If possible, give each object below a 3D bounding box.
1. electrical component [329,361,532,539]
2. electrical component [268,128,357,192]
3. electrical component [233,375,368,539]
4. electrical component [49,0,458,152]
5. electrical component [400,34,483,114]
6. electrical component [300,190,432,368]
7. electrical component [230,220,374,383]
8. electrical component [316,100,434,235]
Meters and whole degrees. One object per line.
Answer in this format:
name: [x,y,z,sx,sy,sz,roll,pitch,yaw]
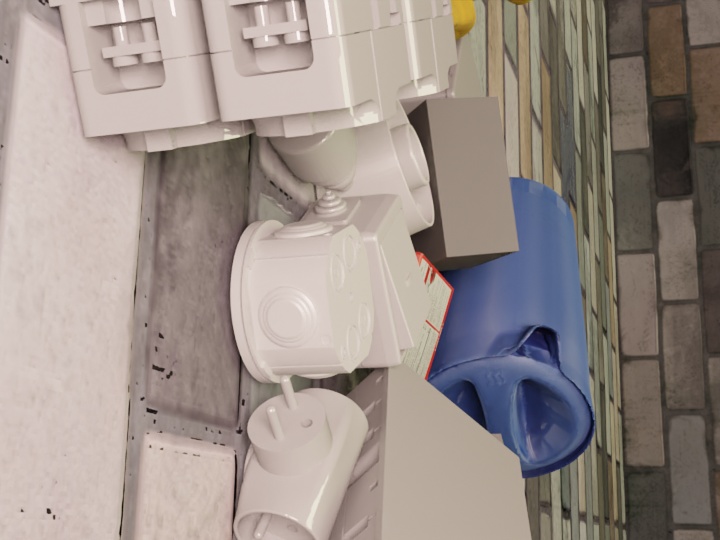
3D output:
electrical component: [0.031,0.138,0.550,0.105,0.060,0.186,40,21,-15]
electrical component: [-0.021,-0.065,0.579,0.078,0.040,0.040,53,37,-61]
electrical component: [-0.031,0.085,0.504,0.077,0.044,0.079,-66,152,-46]
electrical component: [-0.029,-0.095,0.452,0.186,0.105,0.060,-43,127,-67]
electrical component: [0.063,-0.128,0.837,0.099,0.048,0.099,69,25,-44]
electrical component: [0.000,0.000,0.597,0.061,0.061,0.096,-59,142,-60]
electrical component: [-0.028,0.015,0.525,0.080,0.051,0.080,-3,90,-72]
electrical component: [0.007,-0.061,0.666,0.099,0.064,0.099,-17,90,-76]
